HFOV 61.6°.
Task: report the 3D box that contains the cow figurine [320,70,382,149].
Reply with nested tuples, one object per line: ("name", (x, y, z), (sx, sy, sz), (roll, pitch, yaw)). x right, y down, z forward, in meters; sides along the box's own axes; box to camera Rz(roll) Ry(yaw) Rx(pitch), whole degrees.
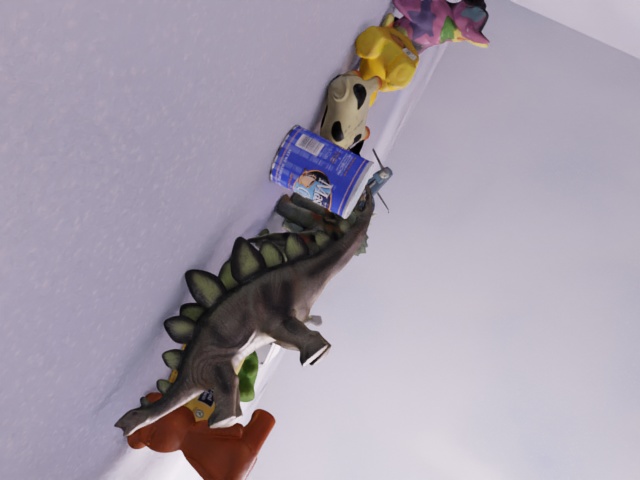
("cow figurine", (0.035, -0.202, 0.973), (0.127, 0.086, 0.194), (-27, 140, -47))

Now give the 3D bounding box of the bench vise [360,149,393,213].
("bench vise", (0.118, -0.125, 1.400), (0.223, 0.129, 0.240), (-24, 169, -38))

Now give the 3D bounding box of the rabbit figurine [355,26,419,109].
("rabbit figurine", (0.099, -0.321, 1.038), (0.173, 0.122, 0.162), (-50, -169, 31))

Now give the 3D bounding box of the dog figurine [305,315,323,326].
("dog figurine", (-0.104, 0.189, 1.330), (0.190, 0.172, 0.121), (-37, -134, 52))

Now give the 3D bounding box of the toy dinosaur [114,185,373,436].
("toy dinosaur", (-0.072, 0.092, 0.732), (0.471, 0.198, 0.105), (-34, 167, -21))

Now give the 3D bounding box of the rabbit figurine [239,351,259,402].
("rabbit figurine", (-0.169, 0.216, 1.031), (0.170, 0.121, 0.159), (78, 34, -57))

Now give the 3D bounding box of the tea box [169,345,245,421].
("tea box", (-0.199, 0.234, 0.920), (0.169, 0.098, 0.068), (-66, 174, 17))

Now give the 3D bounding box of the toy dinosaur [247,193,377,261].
("toy dinosaur", (-0.002, -0.006, 1.069), (0.131, 0.192, 0.405), (-68, 173, 25))

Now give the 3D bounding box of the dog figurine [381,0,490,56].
("dog figurine", (0.241, -0.428, 1.118), (0.191, 0.219, 0.108), (-65, 170, 17))

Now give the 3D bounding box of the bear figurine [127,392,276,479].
("bear figurine", (-0.190, 0.308, 0.854), (0.132, 0.196, 0.120), (-30, 143, -75))

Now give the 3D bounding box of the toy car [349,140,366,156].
("toy car", (0.063, -0.215, 1.319), (0.202, 0.056, 0.073), (-49, 160, -53))
